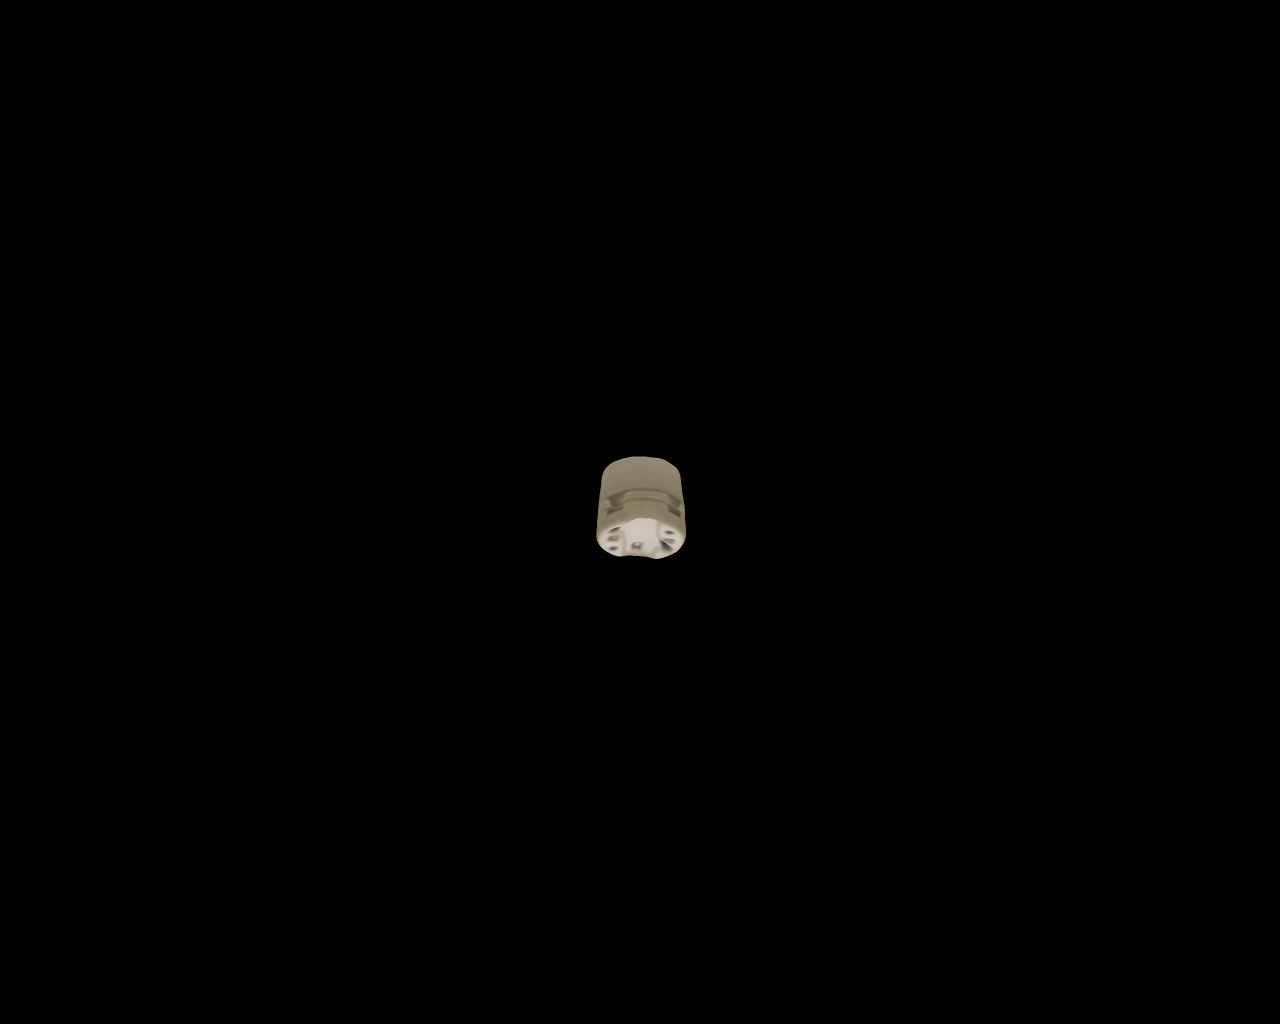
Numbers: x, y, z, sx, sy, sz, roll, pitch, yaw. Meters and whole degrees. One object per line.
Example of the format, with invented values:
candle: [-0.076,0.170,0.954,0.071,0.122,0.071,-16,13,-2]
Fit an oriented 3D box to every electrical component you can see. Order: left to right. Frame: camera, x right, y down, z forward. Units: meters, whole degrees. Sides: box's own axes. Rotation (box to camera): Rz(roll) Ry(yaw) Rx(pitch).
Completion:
electrical component: [0.001,-0.003,0.650,0.055,0.047,0.055,0,-29,0]
